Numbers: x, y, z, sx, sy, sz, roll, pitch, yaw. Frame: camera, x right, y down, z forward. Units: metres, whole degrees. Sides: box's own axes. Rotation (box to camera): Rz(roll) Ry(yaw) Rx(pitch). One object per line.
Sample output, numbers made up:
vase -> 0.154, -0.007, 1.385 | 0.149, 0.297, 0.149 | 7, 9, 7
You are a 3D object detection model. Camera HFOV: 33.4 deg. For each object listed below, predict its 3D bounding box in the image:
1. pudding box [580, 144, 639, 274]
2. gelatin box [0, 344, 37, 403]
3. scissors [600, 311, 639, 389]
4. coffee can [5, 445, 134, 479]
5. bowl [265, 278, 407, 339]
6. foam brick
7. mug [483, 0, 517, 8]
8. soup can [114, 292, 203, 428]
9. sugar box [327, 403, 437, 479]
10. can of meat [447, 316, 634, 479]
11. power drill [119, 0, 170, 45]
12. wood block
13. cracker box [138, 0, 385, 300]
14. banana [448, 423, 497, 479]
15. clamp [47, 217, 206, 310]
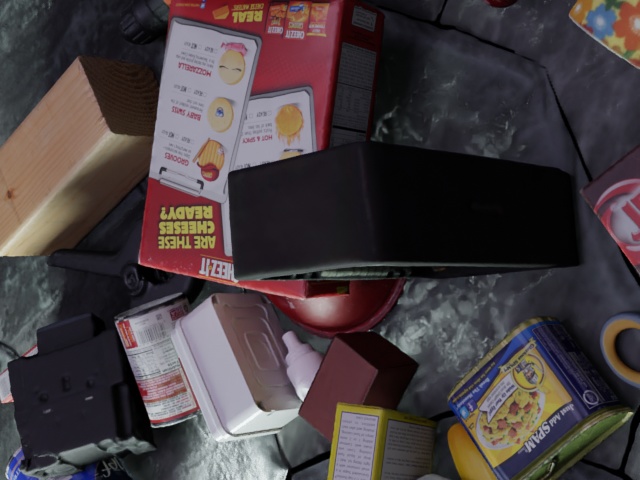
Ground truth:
pudding box -> 0.232, -0.027, 0.657 | 0.114, 0.039, 0.090 | -40, 64, 20
gelatin box -> -0.269, 0.131, 1.066 | 0.089, 0.073, 0.030 | -36, 68, 33
scissors -> 0.242, 0.113, 0.670 | 0.096, 0.016, 0.202 | -27, 71, 35
coffee can -> -0.219, 0.251, 1.002 | 0.140, 0.102, 0.103 | 51, 119, 29
bowl -> -0.006, 0.001, 0.857 | 0.162, 0.055, 0.162 | 0, 90, 40
foam brick -> 0.029, 0.116, 0.827 | 0.051, 0.052, 0.078 | 38, 112, 35
mug -> 0.121, -0.218, 0.736 | 0.093, 0.081, 0.117 | -11, 82, 40
soup can -> -0.133, 0.105, 0.938 | 0.069, 0.068, 0.102 | -16, 95, 39
sugar box -> 0.038, 0.211, 0.767 | 0.048, 0.093, 0.176 | 4, 78, 34
can of meat -> 0.145, 0.114, 0.727 | 0.102, 0.057, 0.084 | -49, 58, 28
power drill -> -0.137, -0.292, 0.973 | 0.185, 0.057, 0.188 | -28, 74, 32
wood block -> -0.240, -0.076, 1.034 | 0.206, 0.090, 0.091 | -39, 66, 33
cracker box -> -0.045, -0.074, 0.804 | 0.164, 0.072, 0.214 | 10, 96, 35
banana -> 0.129, 0.228, 0.751 | 0.070, 0.037, 0.198 | -12, 82, 39
clamp -> -0.173, 0.031, 1.006 | 0.210, 0.036, 0.164 | -45, 71, 30
